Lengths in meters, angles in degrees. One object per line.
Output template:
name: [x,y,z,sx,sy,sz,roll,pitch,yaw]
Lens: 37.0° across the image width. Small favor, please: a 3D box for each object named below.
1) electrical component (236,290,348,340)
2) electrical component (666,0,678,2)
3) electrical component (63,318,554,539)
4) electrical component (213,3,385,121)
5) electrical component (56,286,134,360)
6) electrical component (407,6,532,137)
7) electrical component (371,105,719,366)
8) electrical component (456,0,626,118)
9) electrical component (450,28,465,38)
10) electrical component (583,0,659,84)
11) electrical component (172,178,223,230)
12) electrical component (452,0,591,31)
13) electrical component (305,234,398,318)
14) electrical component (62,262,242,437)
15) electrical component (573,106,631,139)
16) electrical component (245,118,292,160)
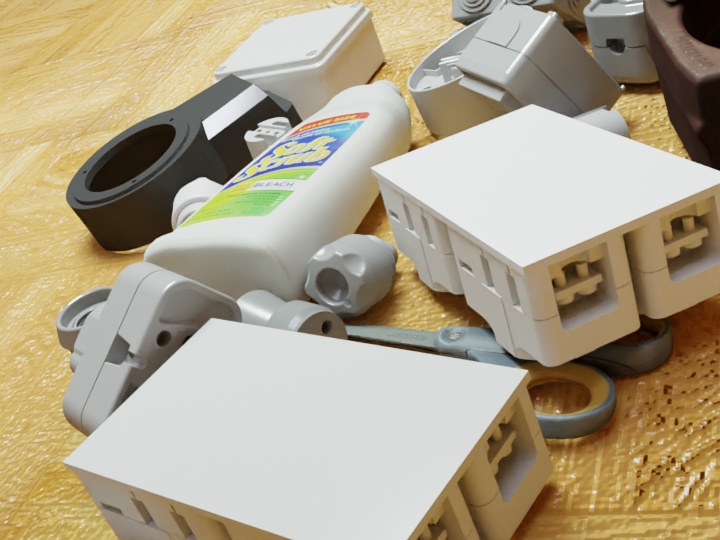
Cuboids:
electrical component: [-0.040,0.037,0.577,0.055,0.045,0.045,12,44,44]
electrical component: [0.208,-0.199,0.619,0.089,0.050,0.055,-17,31,9]
electrical component: [-0.024,0.087,0.469,0.186,0.060,0.105,6,40,40]
electrical component: [-0.050,-0.171,0.909,0.109,0.056,0.108,-3,35,30]
electrical component: [-0.145,0.043,0.626,0.066,0.055,0.048,-37,33,-24]
electrical component: [0.083,-0.140,0.762,0.099,0.064,0.099,-16,30,10]
electrical component: [0.092,-0.023,0.550,0.105,0.060,0.186,-22,24,-12]
electrical component: [0.117,-0.117,0.690,0.061,0.096,0.062,-53,34,2]
electrical component: [0.096,-0.167,0.824,0.046,0.040,0.040,-4,34,19]
electrical component: [0.201,-0.169,0.736,0.054,0.059,0.095,12,44,44]
electrical component: [-0.107,-0.032,0.736,0.043,0.043,0.062,-19,31,6]
electrical component: [0.126,-0.212,0.830,0.100,0.048,0.100,-1,-1,32]
electrical component: [0.000,0.000,0.615,0.043,0.043,0.062,-1,17,32]
electrical component: [-0.112,0.047,0.566,0.059,0.054,0.095,18,82,49]
electrical component: [0.135,-0.075,0.650,0.046,0.040,0.040,-24,29,-15]
electrical component: [-0.059,-0.082,0.781,0.040,0.046,0.040,-17,30,10]
